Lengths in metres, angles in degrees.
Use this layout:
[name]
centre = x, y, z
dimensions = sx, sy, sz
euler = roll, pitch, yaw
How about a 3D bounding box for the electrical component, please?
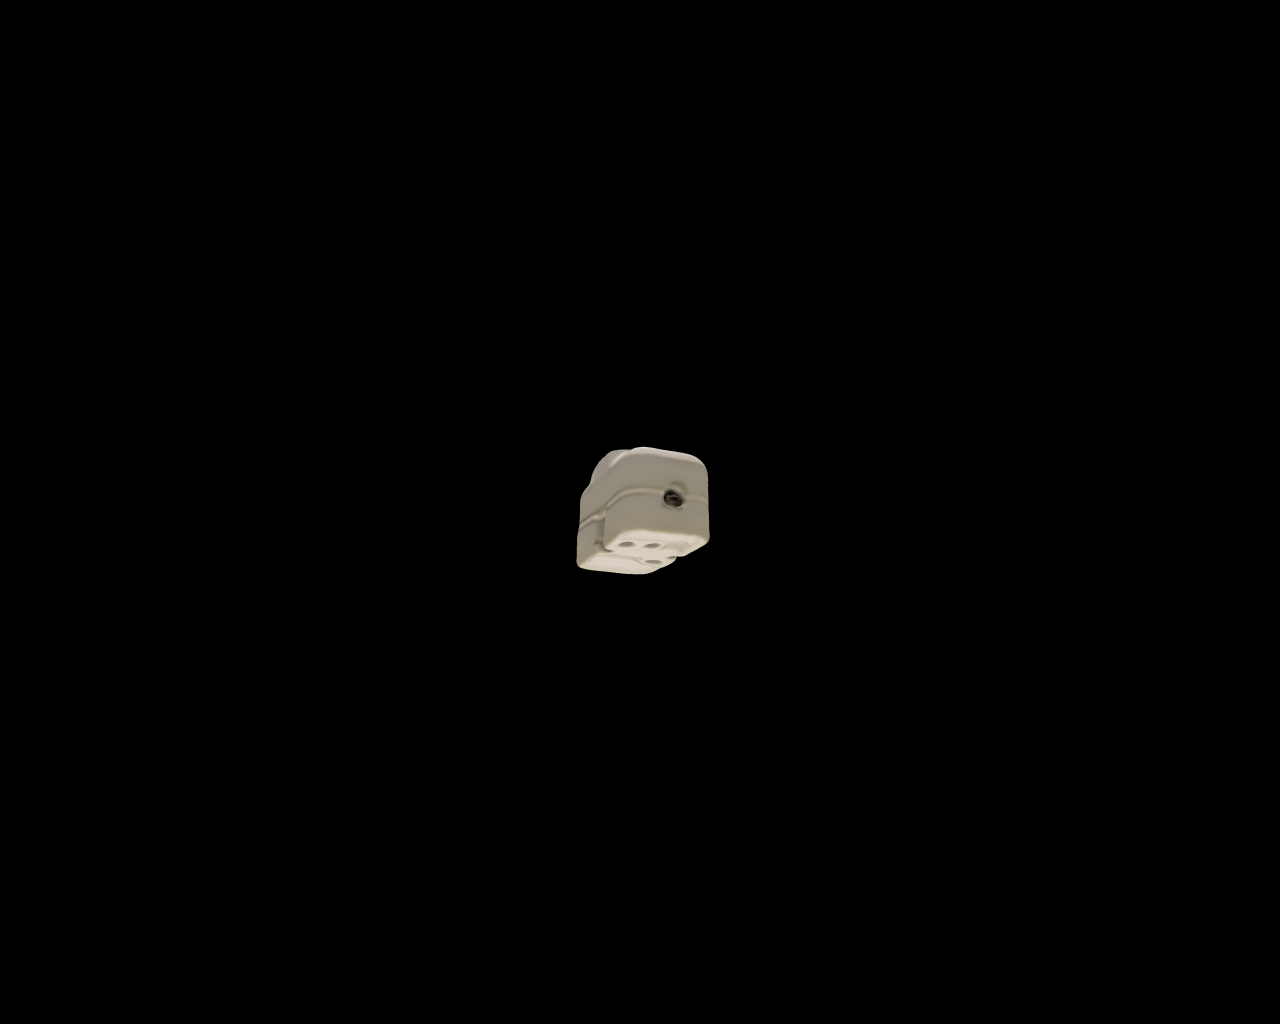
[electrical component]
centre = 0.001, -0.003, 0.650
dimensions = 0.054, 0.059, 0.095
euler = 8, -20, -22
